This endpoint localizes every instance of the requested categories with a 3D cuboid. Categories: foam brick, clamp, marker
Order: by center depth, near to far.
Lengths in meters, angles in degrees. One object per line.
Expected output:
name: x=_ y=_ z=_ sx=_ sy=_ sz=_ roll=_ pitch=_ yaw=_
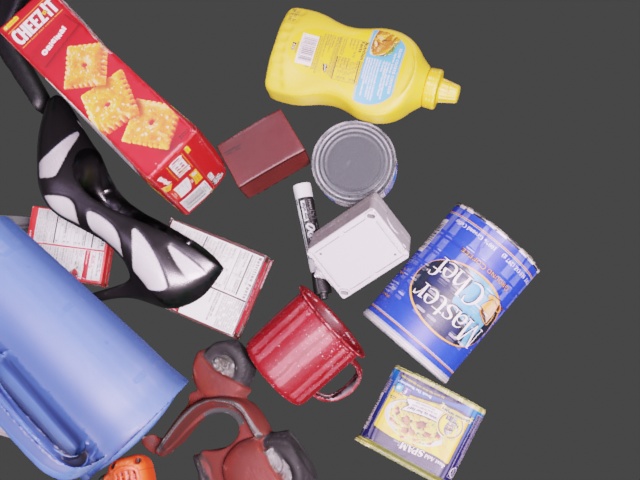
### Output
marker: x=-0.007 y=0.001 z=1.083 sx=0.020 sy=0.020 sz=0.121 roll=-12 pitch=79 yaw=6
foam brick: x=-0.057 y=-0.088 z=1.088 sx=0.078 sy=0.051 sz=0.053 roll=-29 pitch=77 yaw=3
clamp: x=-0.373 y=-0.225 z=1.165 sx=0.165 sy=0.036 sz=0.210 roll=-8 pitch=78 yaw=13

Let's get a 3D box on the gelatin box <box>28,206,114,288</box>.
gelatin box: x=-0.260 y=0.007 z=1.112 sx=0.089 sy=0.030 sz=0.073 roll=7 pitch=81 yaw=3

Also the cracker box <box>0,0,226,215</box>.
cracker box: x=-0.197 y=-0.134 z=1.059 sx=0.072 sy=0.164 sz=0.214 roll=-45 pitch=78 yaw=-3

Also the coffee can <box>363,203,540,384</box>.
coffee can: x=0.124 y=0.050 z=1.012 sx=0.103 sy=0.102 sz=0.140 roll=40 pitch=88 yaw=12

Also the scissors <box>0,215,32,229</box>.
scissors: x=-0.387 y=-0.038 z=1.148 sx=0.201 sy=0.016 sz=0.096 roll=-13 pitch=74 yaw=1

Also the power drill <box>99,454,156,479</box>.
power drill: x=-0.237 y=0.318 z=1.049 sx=0.187 sy=0.057 sz=0.184 roll=-12 pitch=76 yaw=4

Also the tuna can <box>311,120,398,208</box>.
tuna can: x=0.036 y=-0.076 z=1.081 sx=0.086 sy=0.033 sz=0.086 roll=-1 pitch=81 yaw=8

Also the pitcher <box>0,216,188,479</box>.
pitcher: x=-0.253 y=0.100 z=0.983 sx=0.243 sy=0.149 sz=0.145 roll=45 pitch=77 yaw=-1

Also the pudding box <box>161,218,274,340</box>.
pudding box: x=-0.116 y=0.039 z=1.084 sx=0.113 sy=0.039 sz=0.090 roll=22 pitch=84 yaw=10

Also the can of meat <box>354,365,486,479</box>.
can of meat: x=0.097 y=0.178 z=1.020 sx=0.102 sy=0.057 sz=0.084 roll=27 pitch=84 yaw=11

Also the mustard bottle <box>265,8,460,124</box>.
mustard bottle: x=0.047 y=-0.170 z=1.082 sx=0.192 sy=0.058 sz=0.096 roll=15 pitch=77 yaw=11

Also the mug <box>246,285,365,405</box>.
mug: x=-0.009 y=0.112 z=1.038 sx=0.081 sy=0.093 sz=0.117 roll=-43 pitch=114 yaw=5
